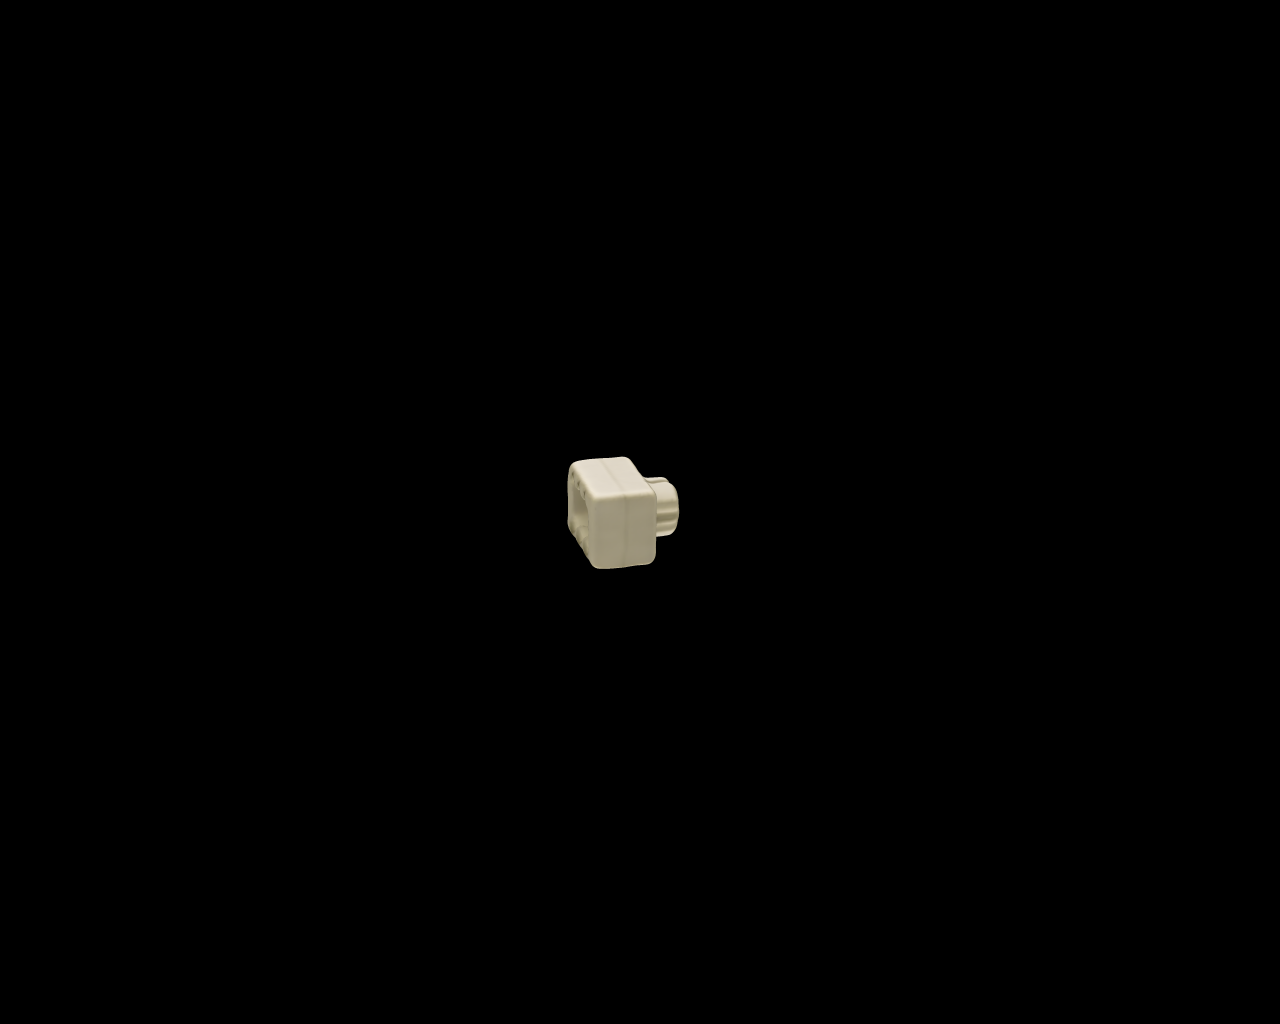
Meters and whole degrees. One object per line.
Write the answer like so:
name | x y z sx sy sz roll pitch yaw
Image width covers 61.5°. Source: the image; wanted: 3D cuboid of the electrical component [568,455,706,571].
electrical component | 0.001 -0.003 0.650 0.077 0.047 0.066 -6 23 -14
